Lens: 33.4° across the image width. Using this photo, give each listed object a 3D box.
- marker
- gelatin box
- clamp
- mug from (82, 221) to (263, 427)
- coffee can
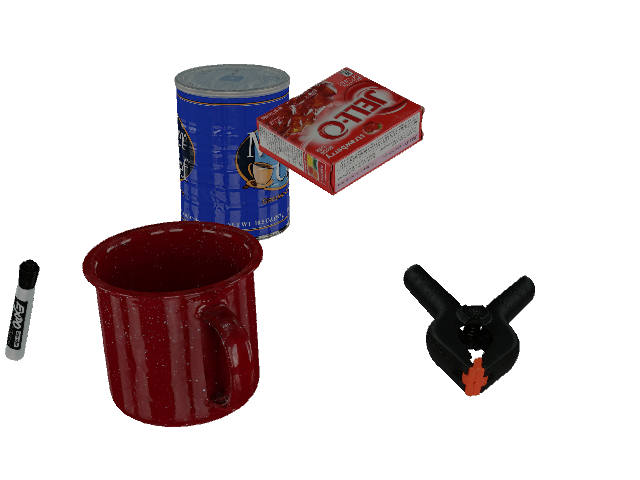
[{"bbox_3d":[-0.291,0.068,1.043,0.020,0.121,0.020,14,34,-10],"label":"marker"},{"bbox_3d":[0.014,-0.075,0.712,0.089,0.030,0.073,-34,50,-29],"label":"gelatin box"},{"bbox_3d":[0.142,0.073,0.933,0.120,0.039,0.171,-4,33,-2],"label":"clamp"},{"bbox_3d":[-0.067,0.048,0.557,0.093,0.081,0.117,-18,28,-32],"label":"mug"},{"bbox_3d":[-0.079,-0.081,0.975,0.103,0.140,0.103,0,22,0],"label":"coffee can"}]
